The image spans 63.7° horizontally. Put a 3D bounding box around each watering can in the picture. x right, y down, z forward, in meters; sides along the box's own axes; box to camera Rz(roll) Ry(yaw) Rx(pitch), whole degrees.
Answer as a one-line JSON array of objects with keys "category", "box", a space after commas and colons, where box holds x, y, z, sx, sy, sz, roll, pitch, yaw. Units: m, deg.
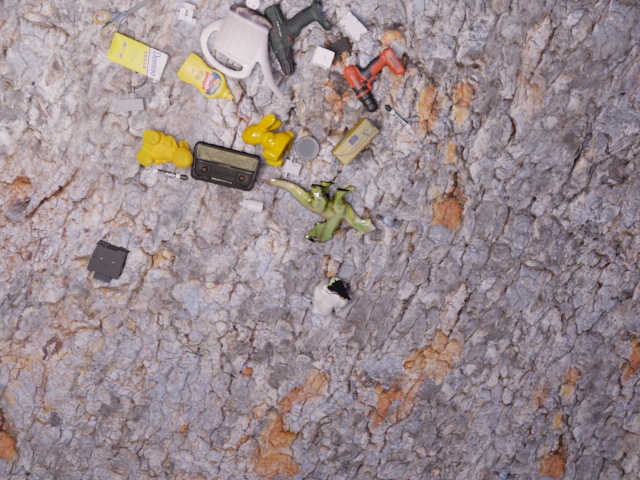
[{"category": "watering can", "box": [-0.227, -0.626, 1.684, 0.348, 0.105, 0.222, 30, 106, 6]}]

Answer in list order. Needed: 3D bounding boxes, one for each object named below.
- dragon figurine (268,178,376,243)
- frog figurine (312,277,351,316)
[{"category": "dragon figurine", "box": [0.006, -0.094, 1.864, 0.410, 0.124, 0.239, 7, 111, -8]}, {"category": "frog figurine", "box": [0.038, 0.219, 1.950, 0.137, 0.126, 0.156, 13, 138, -18]}]
